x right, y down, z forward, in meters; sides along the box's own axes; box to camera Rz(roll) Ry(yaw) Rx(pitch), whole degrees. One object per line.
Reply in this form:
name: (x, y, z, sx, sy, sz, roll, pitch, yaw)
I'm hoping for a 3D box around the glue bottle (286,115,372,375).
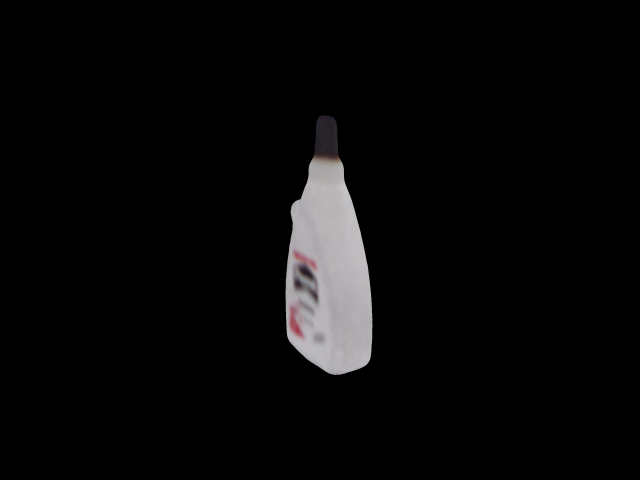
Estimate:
glue bottle: (0.004, 0.001, 0.400, 0.037, 0.173, 0.077, -10, 18, -33)
